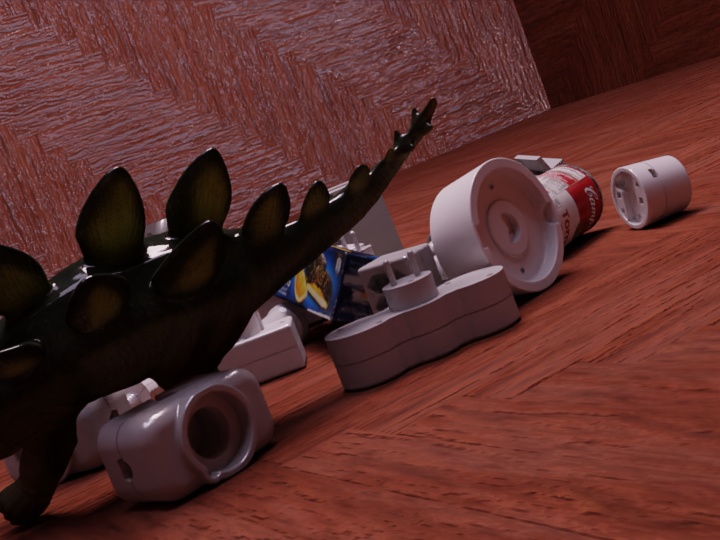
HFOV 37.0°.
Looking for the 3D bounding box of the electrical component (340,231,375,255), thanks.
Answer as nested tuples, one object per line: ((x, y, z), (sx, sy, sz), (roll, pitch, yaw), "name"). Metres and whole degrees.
((0.000, 0.000, 1.034), (0.047, 0.076, 0.066), (-26, 9, -37), "electrical component")

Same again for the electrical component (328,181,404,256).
((-0.005, -0.045, 1.250), (0.078, 0.113, 0.057), (-25, 5, -28), "electrical component")

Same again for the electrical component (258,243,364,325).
((-0.048, 0.018, 1.118), (0.109, 0.056, 0.109), (-23, 7, -20), "electrical component")

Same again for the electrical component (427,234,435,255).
((0.091, -0.029, 1.132), (0.062, 0.048, 0.048), (-32, 11, -26), "electrical component")

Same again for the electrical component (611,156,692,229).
((0.252, -0.068, 0.928), (0.047, 0.055, 0.055), (-19, 6, -16), "electrical component")

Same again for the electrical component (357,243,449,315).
((0.046, 0.014, 0.841), (0.047, 0.065, 0.077), (-16, 9, 35), "electrical component")

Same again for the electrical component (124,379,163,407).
((-0.172, 0.099, 0.910), (0.043, 0.043, 0.081), (-16, 8, 34), "electrical component")

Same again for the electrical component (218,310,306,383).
((-0.097, 0.055, 0.895), (0.083, 0.075, 0.047), (-21, 7, 1), "electrical component")

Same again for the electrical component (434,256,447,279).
((0.061, 0.010, 0.920), (0.055, 0.045, 0.045), (-21, 7, 15), "electrical component")

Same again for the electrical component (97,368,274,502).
((-0.102, 0.100, 0.659), (0.059, 0.053, 0.095), (-14, 10, 45), "electrical component")

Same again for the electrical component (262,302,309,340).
((-0.075, 0.056, 0.978), (0.040, 0.040, 0.046), (-15, 14, 37), "electrical component")

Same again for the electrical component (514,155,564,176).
((0.193, -0.082, 1.145), (0.063, 0.078, 0.121), (-42, 7, 3), "electrical component")

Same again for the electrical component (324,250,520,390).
((0.039, 0.024, 0.755), (0.138, 0.073, 0.052), (-22, 7, -14), "electrical component")

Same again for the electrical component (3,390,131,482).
((-0.226, 0.126, 0.818), (0.095, 0.053, 0.059), (-17, 8, 26), "electrical component")

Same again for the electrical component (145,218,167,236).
((-0.174, 0.025, 1.046), (0.062, 0.150, 0.089), (-19, 7, 27), "electrical component")

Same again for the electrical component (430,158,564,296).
((0.102, -0.027, 0.845), (0.060, 0.108, 0.108), (-22, 4, 45), "electrical component")
